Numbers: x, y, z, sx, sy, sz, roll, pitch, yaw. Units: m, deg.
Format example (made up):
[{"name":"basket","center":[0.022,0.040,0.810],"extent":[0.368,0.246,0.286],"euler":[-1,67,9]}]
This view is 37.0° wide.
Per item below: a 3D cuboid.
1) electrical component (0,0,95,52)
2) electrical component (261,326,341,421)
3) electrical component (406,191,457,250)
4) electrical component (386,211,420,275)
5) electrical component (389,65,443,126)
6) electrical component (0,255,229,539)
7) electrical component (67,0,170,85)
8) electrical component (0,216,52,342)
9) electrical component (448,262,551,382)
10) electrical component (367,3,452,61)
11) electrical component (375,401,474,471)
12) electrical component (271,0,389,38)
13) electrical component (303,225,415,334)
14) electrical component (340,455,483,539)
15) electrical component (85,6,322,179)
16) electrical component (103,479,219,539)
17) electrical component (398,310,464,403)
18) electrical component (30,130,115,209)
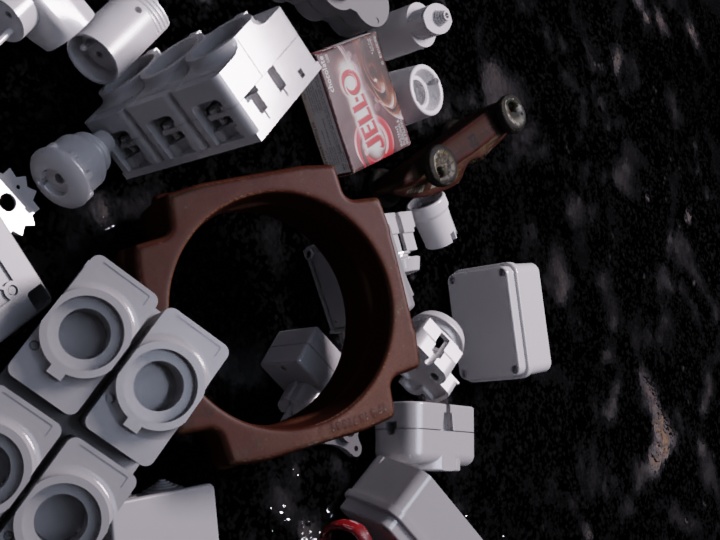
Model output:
[{"name":"electrical component","center":[-0.233,-0.182,0.732],"extent":[0.077,0.044,0.079],"euler":[52,49,-27]},{"name":"electrical component","center":[-0.043,0.102,0.882],"extent":[0.083,0.047,0.075],"euler":[50,50,-29]},{"name":"electrical component","center":[0.071,-0.048,1.043],"extent":[0.040,0.040,0.046],"euler":[-47,122,-41]},{"name":"electrical component","center":[0.027,-0.021,0.985],"extent":[0.066,0.048,0.055],"euler":[-9,82,-48]},{"name":"electrical component","center":[0.047,-0.167,1.032],"extent":[0.055,0.047,0.055],"euler":[11,74,-46]},{"name":"electrical component","center":[-0.178,0.095,0.661],"extent":[0.105,0.060,0.186],"euler":[38,73,-11]},{"name":"electrical component","center":[-0.175,-0.178,0.795],"extent":[0.043,0.043,0.081],"euler":[54,48,-26]},{"name":"electrical component","center":[-0.264,0.007,0.653],"extent":[0.108,0.056,0.108],"euler":[-45,115,-42]},{"name":"electrical component","center":[0.137,0.052,1.066],"extent":[0.057,0.078,0.113],"euler":[-3,85,-51]},{"name":"electrical component","center":[0.051,-0.231,1.024],"extent":[0.043,0.081,0.043],"euler":[11,74,-46]},{"name":"electrical component","center":[0.060,0.153,0.979],"extent":[0.095,0.054,0.059],"euler":[13,73,-46]},{"name":"electrical component","center":[-0.021,-0.256,0.956],"extent":[0.138,0.074,0.052],"euler":[16,71,-45]},{"name":"electrical component","center":[0.000,0.000,0.938],"extent":[0.061,0.062,0.096],"euler":[-27,103,-47]},{"name":"electrical component","center":[0.046,0.222,0.929],"extent":[0.057,0.078,0.113],"euler":[-49,119,-22]},{"name":"electrical component","center":[-0.117,-0.128,0.769],"extent":[0.061,0.150,0.089],"euler":[55,48,-27]},{"name":"electrical component","center":[-0.147,0.199,0.749],"extent":[0.100,0.048,0.099],"euler":[-1,83,-48]},{"name":"electrical component","center":[0.062,0.074,0.993],"extent":[0.078,0.058,0.057],"euler":[47,46,-8]},{"name":"electrical component","center":[-0.196,-0.076,0.754],"extent":[0.048,0.048,0.062],"euler":[60,39,-21]}]
